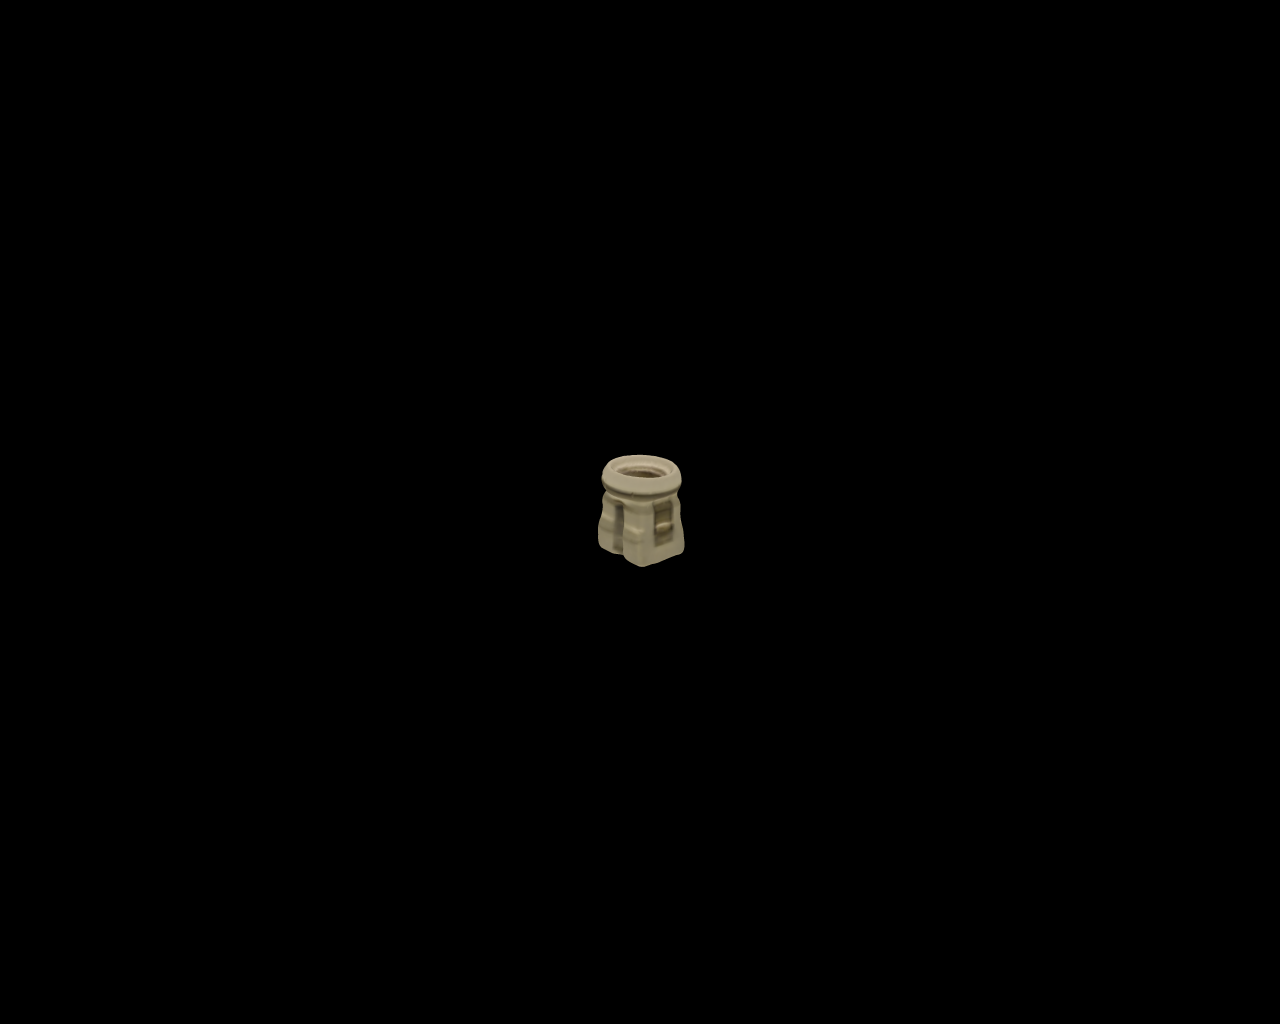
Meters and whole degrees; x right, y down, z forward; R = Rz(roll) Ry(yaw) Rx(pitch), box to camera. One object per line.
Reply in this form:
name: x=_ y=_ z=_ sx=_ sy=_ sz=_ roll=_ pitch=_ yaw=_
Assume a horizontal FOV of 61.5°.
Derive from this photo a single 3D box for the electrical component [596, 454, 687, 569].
electrical component: x=0.001 y=-0.003 z=0.650 sx=0.048 sy=0.055 sz=0.066 roll=-17 pitch=28 yaw=-37
